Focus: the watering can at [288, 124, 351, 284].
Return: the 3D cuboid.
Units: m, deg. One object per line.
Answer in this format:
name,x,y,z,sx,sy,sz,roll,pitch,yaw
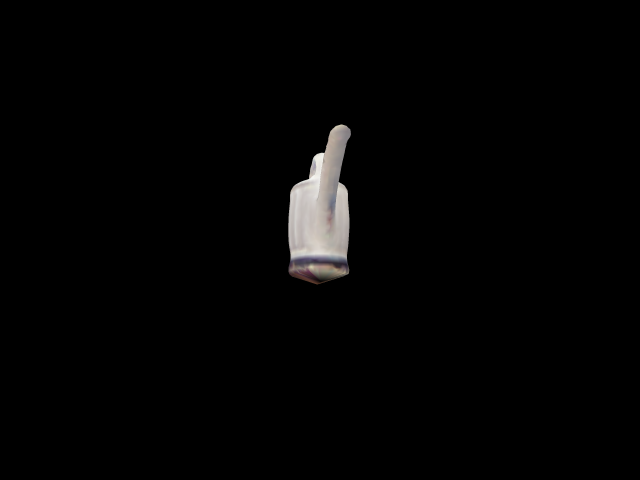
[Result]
watering can,0.003,-0.043,0.850,0.104,0.226,0.344,1,-9,-7
